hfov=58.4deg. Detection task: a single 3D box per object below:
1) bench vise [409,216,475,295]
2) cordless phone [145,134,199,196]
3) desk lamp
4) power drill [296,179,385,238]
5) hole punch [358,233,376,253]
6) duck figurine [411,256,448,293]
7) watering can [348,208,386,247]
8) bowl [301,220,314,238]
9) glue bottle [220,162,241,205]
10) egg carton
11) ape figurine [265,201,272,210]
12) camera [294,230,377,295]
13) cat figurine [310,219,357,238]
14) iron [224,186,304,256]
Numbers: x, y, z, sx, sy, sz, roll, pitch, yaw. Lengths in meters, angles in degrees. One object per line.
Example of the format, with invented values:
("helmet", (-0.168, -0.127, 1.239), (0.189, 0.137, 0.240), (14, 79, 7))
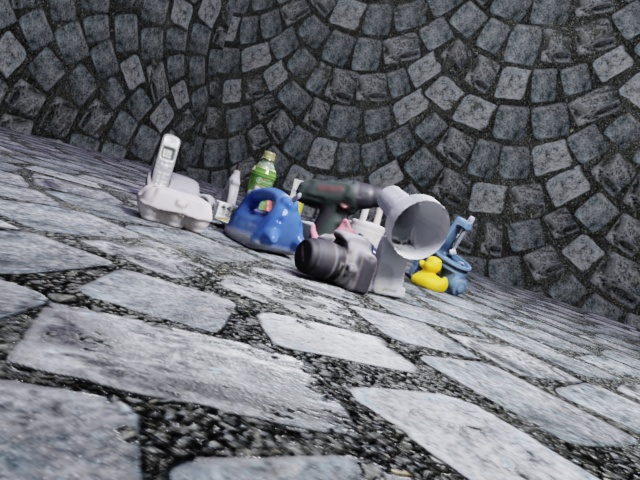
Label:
("bench vise", (0.340, 0.025, 1.598), (0.206, 0.220, 0.122), (20, 5, 35))
("cordless phone", (-0.395, -0.189, 1.581), (0.148, 0.185, 0.094), (15, 5, -29))
("desk lamp", (0.144, 0.002, 1.126), (0.118, 0.213, 0.202), (16, 5, -24))
("power drill", (0.043, -0.043, 1.327), (0.229, 0.208, 0.076), (18, 4, 10))
("hole punch", (0.122, 0.039, 1.396), (0.101, 0.091, 0.109), (18, 4, 3))
("duck figurine", (0.299, 0.088, 1.527), (0.078, 0.086, 0.104), (13, 6, -46))
("watering can", (0.140, -0.026, 1.608), (0.172, 0.194, 0.101), (19, 4, 15))
("bowl", (0.014, 0.005, 1.494), (0.167, 0.075, 0.167), (18, 4, -1))
("glue bottle", (-0.286, -0.170, 1.867), (0.037, 0.173, 0.078), (15, 5, -30))
("egg carton", (-0.296, -0.065, 1.166), (0.151, 0.069, 0.107), (16, 5, -26))
("ape figurine", (-0.172, -0.082, 1.743), (0.076, 0.092, 0.078), (19, 4, 18))
("camera", (0.019, 0.027, 1.059), (0.137, 0.101, 0.142), (15, 5, -33))
("cat figurine", (0.029, 0.007, 1.247), (0.127, 0.118, 0.067), (19, 4, 13))
("iron", (-0.127, -0.057, 1.263), (0.119, 0.141, 0.257), (14, 6, -41))
